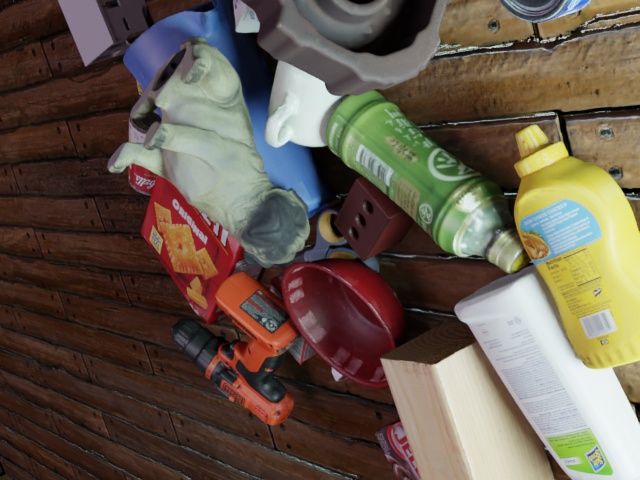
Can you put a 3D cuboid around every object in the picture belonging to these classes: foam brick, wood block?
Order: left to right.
[{"bbox_3d":[0.057,-0.027,1.018,0.053,0.051,0.078,53,147,19],"label":"foam brick"},{"bbox_3d":[0.144,0.189,0.999,0.090,0.090,0.206,-3,109,58],"label":"wood block"}]

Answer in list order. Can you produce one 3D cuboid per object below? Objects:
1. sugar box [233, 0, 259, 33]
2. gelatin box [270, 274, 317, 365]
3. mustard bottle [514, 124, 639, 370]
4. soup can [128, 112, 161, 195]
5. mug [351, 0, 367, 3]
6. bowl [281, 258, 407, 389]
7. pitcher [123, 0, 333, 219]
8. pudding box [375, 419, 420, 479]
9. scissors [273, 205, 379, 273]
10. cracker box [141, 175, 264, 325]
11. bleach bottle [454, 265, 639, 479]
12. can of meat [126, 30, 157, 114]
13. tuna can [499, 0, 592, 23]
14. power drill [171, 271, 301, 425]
[{"bbox_3d":[-0.058,-0.283,0.949,0.093,0.048,0.176,140,128,-75],"label":"sugar box"},{"bbox_3d":[-0.029,0.091,1.253,0.073,0.030,0.089,44,145,29],"label":"gelatin box"},{"bbox_3d":[0.200,0.000,0.813,0.191,0.058,0.096,63,149,3],"label":"mustard bottle"},{"bbox_3d":[-0.207,-0.116,1.342,0.069,0.068,0.102,45,143,31],"label":"soup can"},{"bbox_3d":[0.029,-0.192,0.924,0.117,0.093,0.082,26,152,-6],"label":"mug"},{"bbox_3d":[0.036,0.074,1.099,0.162,0.055,0.162,35,148,26],"label":"bowl"},{"bbox_3d":[-0.093,-0.117,1.119,0.145,0.149,0.243,-31,87,16],"label":"pitcher"},{"bbox_3d":[0.115,0.237,1.126,0.113,0.039,0.090,61,149,8],"label":"pudding box"},{"bbox_3d":[-0.008,0.001,1.169,0.202,0.016,0.096,12,123,52],"label":"scissors"},{"bbox_3d":[-0.136,-0.019,1.298,0.164,0.072,0.214,53,146,19],"label":"cracker box"},{"bbox_3d":[0.213,0.145,0.893,0.251,0.068,0.103,62,151,1],"label":"bleach bottle"},{"bbox_3d":[-0.178,-0.194,1.256,0.102,0.057,0.084,32,138,44],"label":"can of meat"},{"bbox_3d":[0.159,-0.200,0.760,0.086,0.033,0.086,35,138,40],"label":"tuna can"},{"bbox_3d":[-0.097,0.119,1.264,0.184,0.057,0.188,36,145,13],"label":"power drill"}]
